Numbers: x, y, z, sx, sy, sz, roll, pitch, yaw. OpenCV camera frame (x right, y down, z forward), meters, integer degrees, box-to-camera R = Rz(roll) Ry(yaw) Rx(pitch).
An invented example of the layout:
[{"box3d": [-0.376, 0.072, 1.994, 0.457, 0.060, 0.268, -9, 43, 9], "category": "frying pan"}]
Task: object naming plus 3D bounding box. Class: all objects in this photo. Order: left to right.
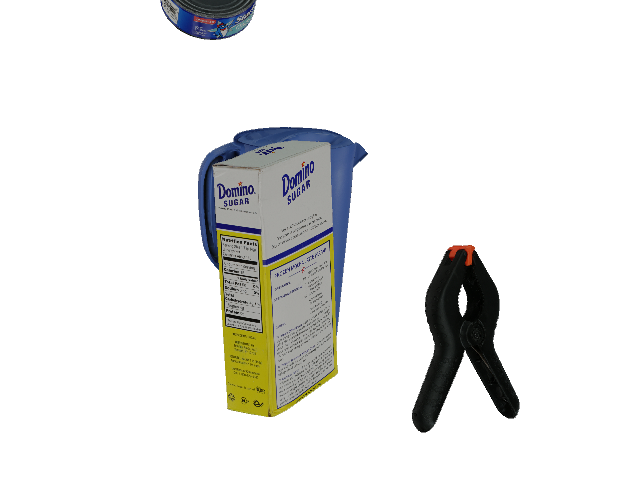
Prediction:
[{"box3d": [-0.098, -0.219, 0.943, 0.086, 0.086, 0.034, 0, -30, -13], "category": "tuna can"}, {"box3d": [-0.029, 0.024, 0.741, 0.048, 0.176, 0.093, 5, 17, 30], "category": "sugar box"}, {"box3d": [-0.041, 0.000, 1.175, 0.149, 0.243, 0.144, 9, 17, 21], "category": "pitcher"}, {"box3d": [0.124, 0.093, 0.972, 0.120, 0.171, 0.039, -12, 3, -39], "category": "clamp"}]
